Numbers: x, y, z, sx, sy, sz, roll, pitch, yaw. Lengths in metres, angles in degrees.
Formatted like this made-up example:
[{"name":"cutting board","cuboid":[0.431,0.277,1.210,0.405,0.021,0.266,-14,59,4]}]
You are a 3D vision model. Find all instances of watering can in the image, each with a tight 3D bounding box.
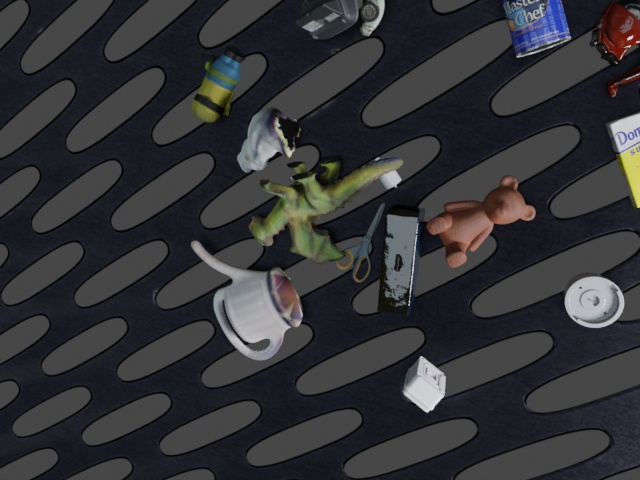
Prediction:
[{"name":"watering can","cuboid":[-0.177,0.130,1.276,0.223,0.105,0.347,-23,93,19]}]

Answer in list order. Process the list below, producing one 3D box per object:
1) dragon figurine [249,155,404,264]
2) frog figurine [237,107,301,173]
[{"name":"dragon figurine","cuboid":[0.004,-0.061,1.202,0.409,0.124,0.239,-2,113,21]},{"name":"frog figurine","cuboid":[-0.139,-0.231,1.198,0.158,0.121,0.140,-15,63,28]}]
